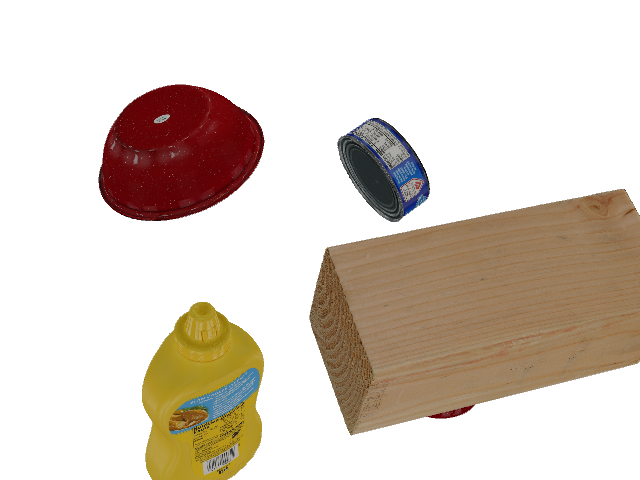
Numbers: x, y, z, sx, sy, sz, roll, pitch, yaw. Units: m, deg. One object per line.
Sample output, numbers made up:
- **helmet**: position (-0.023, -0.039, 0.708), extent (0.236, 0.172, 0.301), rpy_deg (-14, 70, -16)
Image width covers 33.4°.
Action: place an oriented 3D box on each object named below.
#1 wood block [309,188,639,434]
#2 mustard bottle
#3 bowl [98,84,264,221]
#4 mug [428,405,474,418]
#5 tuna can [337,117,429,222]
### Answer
- **wood block**: position (0.107, 0.044, 0.678), extent (0.205, 0.091, 0.090), rpy_deg (-11, -32, -16)
- **mustard bottle**: position (-0.089, 0.115, 0.810), extent (0.096, 0.192, 0.058), rpy_deg (-24, 53, -26)
- **bowl**: position (-0.136, -0.093, 0.976), extent (0.162, 0.162, 0.055), rpy_deg (0, -43, 18)
- **mug**: position (0.114, 0.105, 1.011), extent (0.093, 0.081, 0.117), rpy_deg (4, 37, 13)
- **tuna can**: position (0.053, -0.060, 0.899), extent (0.033, 0.086, 0.086), rpy_deg (-35, 10, -14)
